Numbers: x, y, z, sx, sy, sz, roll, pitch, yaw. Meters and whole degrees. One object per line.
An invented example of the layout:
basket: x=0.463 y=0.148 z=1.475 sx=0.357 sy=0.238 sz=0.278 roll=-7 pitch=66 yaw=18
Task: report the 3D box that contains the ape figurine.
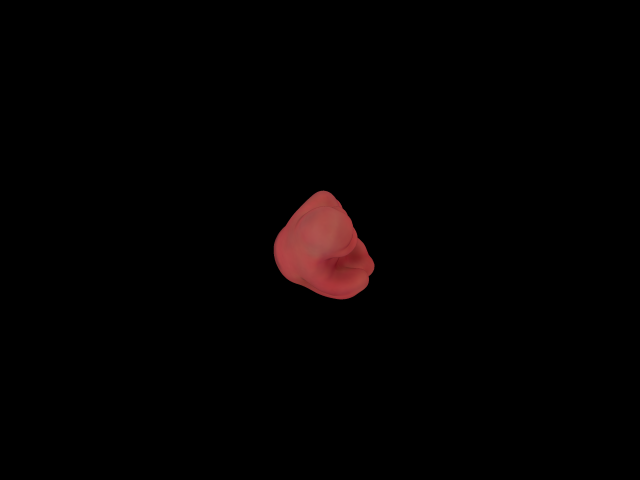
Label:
ape figurine: x=0.004 y=0.001 z=0.400 sx=0.076 sy=0.092 sz=0.078 roll=0 pitch=81 yaw=0
